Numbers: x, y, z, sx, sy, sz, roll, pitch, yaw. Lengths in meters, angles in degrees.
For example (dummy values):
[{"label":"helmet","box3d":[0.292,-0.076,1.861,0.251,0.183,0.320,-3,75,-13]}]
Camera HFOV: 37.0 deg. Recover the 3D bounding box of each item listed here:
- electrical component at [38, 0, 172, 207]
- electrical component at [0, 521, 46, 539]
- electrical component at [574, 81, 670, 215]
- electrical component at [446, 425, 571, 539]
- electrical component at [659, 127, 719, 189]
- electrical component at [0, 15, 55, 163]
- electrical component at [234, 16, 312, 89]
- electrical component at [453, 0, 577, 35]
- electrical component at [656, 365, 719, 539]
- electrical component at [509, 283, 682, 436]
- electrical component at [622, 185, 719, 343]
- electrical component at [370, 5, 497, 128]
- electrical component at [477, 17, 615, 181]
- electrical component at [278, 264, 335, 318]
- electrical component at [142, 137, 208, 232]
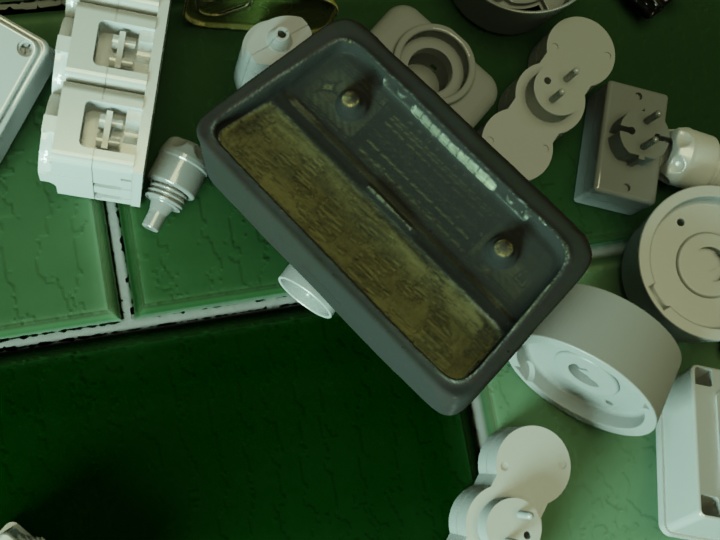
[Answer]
[{"label":"electrical component","box3d":[-0.157,-0.125,0.675,0.062,0.089,0.150,9,79,-11]},{"label":"electrical component","box3d":[-0.204,0.210,0.629,0.100,0.048,0.099,42,74,-3]},{"label":"electrical component","box3d":[0.191,-0.090,0.755,0.047,0.076,0.083,12,78,-10]},{"label":"electrical component","box3d":[0.092,0.164,0.690,0.052,0.074,0.138,30,75,-6]},{"label":"electrical component","box3d":[0.249,-0.077,0.783,0.062,0.043,0.043,16,77,-11]},{"label":"electrical component","box3d":[-0.259,-0.116,0.657,0.109,0.056,0.108,30,92,-6]},{"label":"electrical component","box3d":[-0.057,-0.139,0.705,0.043,0.081,0.043,2,80,-12]},{"label":"electrical component","box3d":[0.112,-0.219,0.765,0.099,0.064,0.099,2,80,-12]},{"label":"electrical component","box3d":[0.261,0.130,0.730,0.109,0.056,0.108,12,62,-11]},{"label":"electrical component","box3d":[0.158,0.053,0.709,0.108,0.108,0.060,37,69,-4]},{"label":"electrical component","box3d":[0.237,0.000,0.755,0.108,0.060,0.108,1,79,-6]},{"label":"electrical component","box3d":[0.043,-0.131,0.737,0.095,0.059,0.053,41,75,-3]},{"label":"electrical component","box3d":[0.132,-0.119,0.747,0.052,0.074,0.138,36,75,-4]},{"label":"electrical component","box3d":[0.000,0.000,0.713,0.079,0.043,0.077,38,75,-4]},{"label":"electrical component","box3d":[-0.123,-0.054,0.699,0.035,0.035,0.061,26,78,-7]}]
